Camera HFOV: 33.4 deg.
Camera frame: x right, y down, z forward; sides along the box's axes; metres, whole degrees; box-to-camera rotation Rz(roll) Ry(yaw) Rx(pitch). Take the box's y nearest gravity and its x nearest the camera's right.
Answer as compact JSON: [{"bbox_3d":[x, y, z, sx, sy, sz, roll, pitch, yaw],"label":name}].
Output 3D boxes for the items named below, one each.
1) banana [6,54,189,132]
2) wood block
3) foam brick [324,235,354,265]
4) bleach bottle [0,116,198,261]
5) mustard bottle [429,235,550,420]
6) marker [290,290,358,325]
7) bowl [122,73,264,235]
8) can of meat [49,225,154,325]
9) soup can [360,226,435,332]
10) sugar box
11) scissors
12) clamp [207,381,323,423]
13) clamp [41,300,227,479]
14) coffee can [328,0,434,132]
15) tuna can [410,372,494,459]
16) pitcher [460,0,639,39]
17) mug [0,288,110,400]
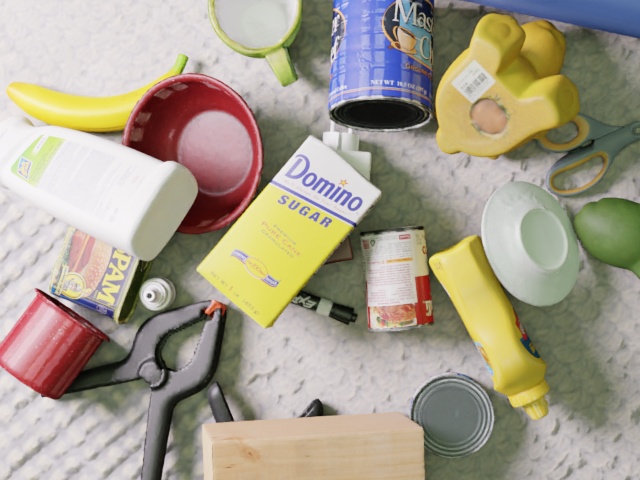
[{"bbox_3d":[-0.230,-0.145,1.120,0.198,0.037,0.069,-8,71,2],"label":"banana"},{"bbox_3d":[-0.008,0.227,1.052,0.206,0.091,0.090,-2,93,-12],"label":"wood block"},{"bbox_3d":[-0.007,0.001,1.097,0.078,0.051,0.053,-10,88,3],"label":"foam brick"},{"bbox_3d":[-0.250,-0.072,1.077,0.251,0.068,0.102,26,77,26],"label":"bleach bottle"},{"bbox_3d":[0.176,0.091,1.063,0.058,0.096,0.191,-27,89,6],"label":"mustard bottle"},{"bbox_3d":[-0.019,0.061,1.114,0.121,0.020,0.020,20,91,3],"label":"marker"},{"bbox_3d":[-0.120,-0.088,1.088,0.162,0.055,0.162,3,97,23],"label":"bowl"},{"bbox_3d":[-0.224,0.025,1.109,0.084,0.057,0.102,21,91,6],"label":"can of meat"},{"bbox_3d":[0.078,0.039,1.084,0.068,0.068,0.102,-6,89,3],"label":"soup can"},{"bbox_3d":[-0.029,-0.008,1.048,0.093,0.048,0.176,40,92,4],"label":"sugar box"},{"bbox_3d":[0.307,-0.123,1.095,0.202,0.016,0.096,-37,88,3],"label":"scissors"},{"bbox_3d":[-0.077,0.229,1.107,0.120,0.039,0.171,19,89,0],"label":"clamp"},{"bbox_3d":[-0.167,0.151,1.111,0.210,0.036,0.164,-41,79,1],"label":"clamp"},{"bbox_3d":[0.061,-0.188,1.053,0.103,0.103,0.140,2,78,3],"label":"coffee can"},{"bbox_3d":[0.135,0.179,1.097,0.086,0.033,0.086,0,90,4],"label":"tuna can"},{"bbox_3d":[0.244,-0.278,1.032,0.242,0.145,0.149,12,87,-13],"label":"pitcher"},{"bbox_3d":[-0.282,0.104,1.092,0.081,0.117,0.093,-55,131,-7],"label":"mug"}]
